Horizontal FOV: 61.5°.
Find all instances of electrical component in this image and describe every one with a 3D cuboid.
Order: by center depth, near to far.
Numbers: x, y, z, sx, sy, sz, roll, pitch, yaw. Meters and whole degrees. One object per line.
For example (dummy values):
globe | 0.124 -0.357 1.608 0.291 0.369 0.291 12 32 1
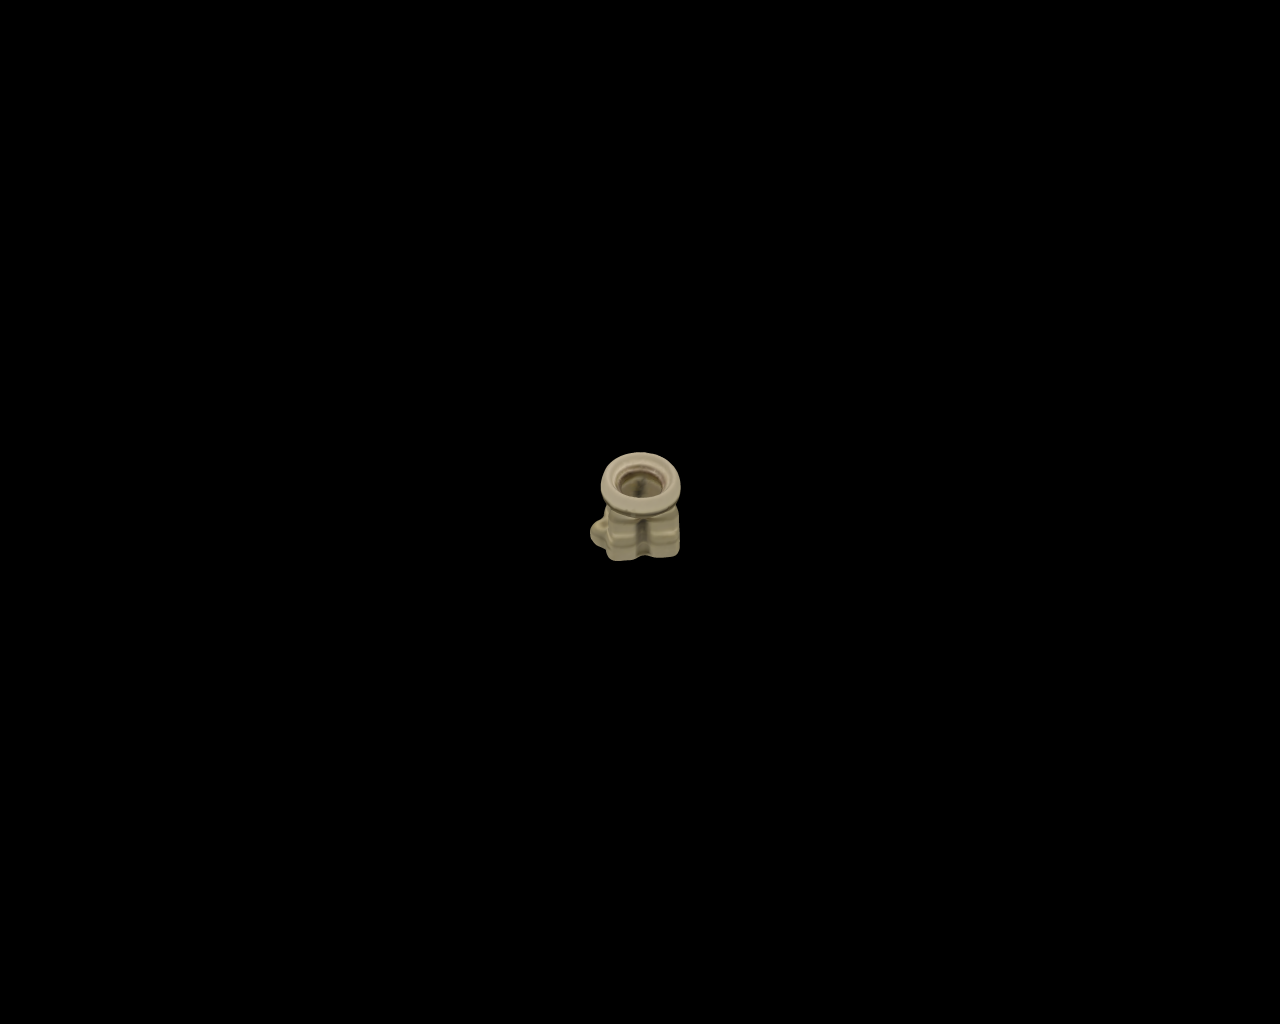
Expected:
electrical component | 0.001 -0.003 0.650 0.066 0.048 0.055 -4 -43 -4
